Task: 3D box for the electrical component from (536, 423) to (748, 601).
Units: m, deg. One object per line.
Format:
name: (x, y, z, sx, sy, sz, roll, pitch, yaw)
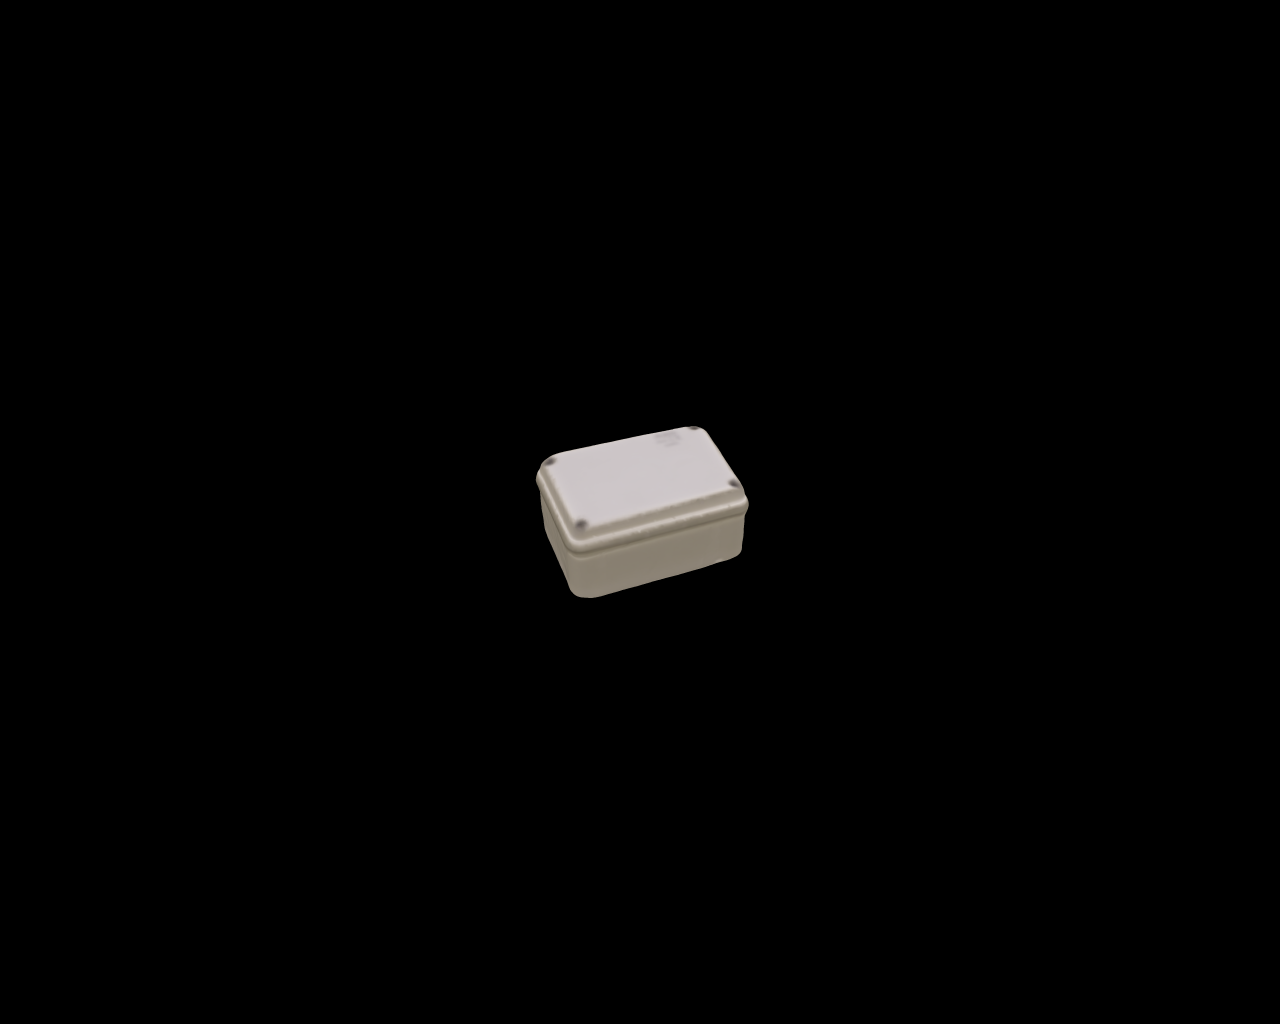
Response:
electrical component: (0.001, -0.003, 0.650, 0.113, 0.057, 0.078, -14, 44, -15)
